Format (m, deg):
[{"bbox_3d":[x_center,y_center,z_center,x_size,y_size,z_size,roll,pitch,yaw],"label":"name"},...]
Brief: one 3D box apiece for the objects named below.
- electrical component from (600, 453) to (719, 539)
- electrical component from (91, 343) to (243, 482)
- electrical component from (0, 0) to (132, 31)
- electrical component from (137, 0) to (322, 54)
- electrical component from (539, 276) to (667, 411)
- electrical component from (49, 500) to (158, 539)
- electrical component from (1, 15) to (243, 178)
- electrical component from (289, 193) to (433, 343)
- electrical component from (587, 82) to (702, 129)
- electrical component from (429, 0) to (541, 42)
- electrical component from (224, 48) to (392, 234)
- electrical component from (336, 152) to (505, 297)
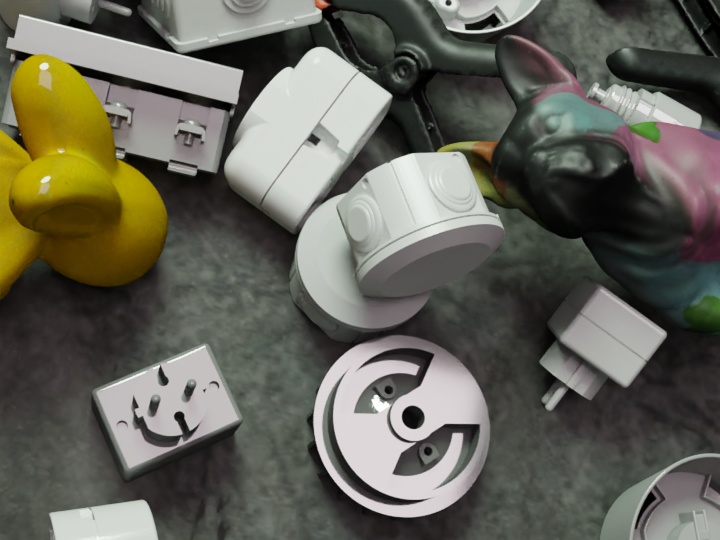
[{"bbox_3d":[0.186,0.157,0.601,0.099,0.064,0.099,4,71,-13],"label":"electrical component"},{"bbox_3d":[-0.098,0.070,0.551,0.066,0.076,0.047,-22,79,-20],"label":"electrical component"},{"bbox_3d":[-0.168,-0.165,0.613,0.079,0.077,0.044,18,68,-8],"label":"electrical component"},{"bbox_3d":[-0.081,-0.170,0.628,0.100,0.048,0.099,-18,34,-19],"label":"electrical component"},{"bbox_3d":[0.131,0.050,0.628,0.047,0.065,0.076,36,96,0],"label":"electrical component"},{"bbox_3d":[-0.126,0.143,0.533,0.047,0.055,0.055,-8,74,-21],"label":"electrical component"},{"bbox_3d":[-0.133,-0.094,0.604,0.121,0.079,0.063,13,91,-10],"label":"electrical component"},{"bbox_3d":[0.000,0.000,0.614,0.080,0.051,0.080,4,71,-13],"label":"electrical component"},{"bbox_3d":[0.184,-0.098,0.700,0.078,0.040,0.040,28,67,-3],"label":"electrical component"},{"bbox_3d":[0.064,-0.191,0.685,0.099,0.064,0.099,1,84,-13],"label":"electrical component"},{"bbox_3d":[-0.033,-0.077,0.620,0.059,0.053,0.095,36,84,1],"label":"electrical component"},{"bbox_3d":[0.030,-0.022,0.558,0.080,0.080,0.051,-14,70,-18],"label":"electrical component"}]
